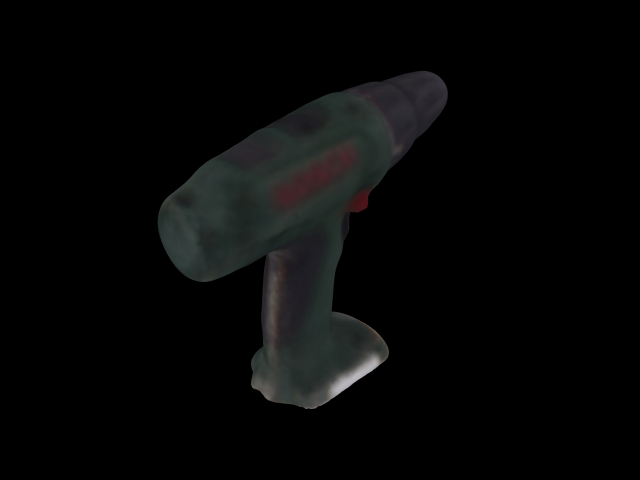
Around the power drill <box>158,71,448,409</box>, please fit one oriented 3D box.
[{"bbox_3d":[0.004,0.001,0.400,0.230,0.208,0.075,-25,37,-38],"label":"power drill"}]
